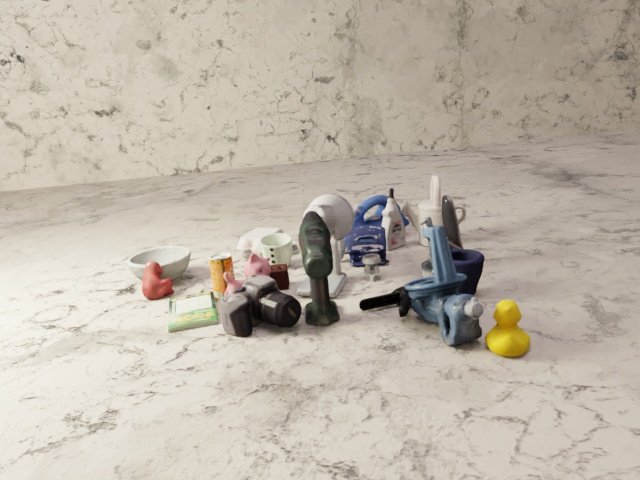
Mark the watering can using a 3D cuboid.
[{"bbox_3d":[0.317,-0.084,1.608,0.173,0.194,0.100,-10,18,-13],"label":"watering can"}]

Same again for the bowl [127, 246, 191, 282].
[{"bbox_3d":[-0.423,0.074,1.525,0.167,0.075,0.167,-5,17,2],"label":"bowl"}]

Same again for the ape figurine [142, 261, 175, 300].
[{"bbox_3d":[-0.409,0.096,1.421,0.076,0.092,0.077,-19,22,-37],"label":"ape figurine"}]

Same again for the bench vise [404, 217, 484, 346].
[{"bbox_3d":[0.244,0.072,1.079,0.122,0.220,0.206,-18,21,-34],"label":"bench vise"}]

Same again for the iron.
[{"bbox_3d":[0.148,-0.060,1.674,0.118,0.141,0.259,11,24,43],"label":"iron"}]

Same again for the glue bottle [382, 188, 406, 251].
[{"bbox_3d":[0.202,-0.061,1.605,0.078,0.173,0.037,-20,22,-38],"label":"glue bottle"}]

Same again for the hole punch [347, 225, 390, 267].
[{"bbox_3d":[0.127,0.015,1.522,0.108,0.091,0.101,-4,17,6],"label":"hole punch"}]

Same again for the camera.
[{"bbox_3d":[-0.117,0.135,1.190,0.136,0.101,0.143,11,24,43],"label":"camera"}]

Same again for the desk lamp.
[{"bbox_3d":[0.013,0.005,1.379,0.117,0.214,0.203,-1,18,15],"label":"desk lamp"}]

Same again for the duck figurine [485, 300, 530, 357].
[{"bbox_3d":[0.334,0.151,1.021,0.077,0.086,0.105,-1,18,14],"label":"duck figurine"}]

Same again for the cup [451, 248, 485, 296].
[{"bbox_3d":[0.313,0.073,1.269,0.091,0.095,0.117,-6,17,-2],"label":"cup"}]

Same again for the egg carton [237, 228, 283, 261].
[{"bbox_3d":[-0.167,0.011,1.662,0.107,0.069,0.150,2,18,22],"label":"egg carton"}]

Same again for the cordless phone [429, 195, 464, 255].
[{"bbox_3d":[0.325,-0.032,1.451,0.094,0.185,0.147,-6,17,-3],"label":"cordless phone"}]

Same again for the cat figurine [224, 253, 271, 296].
[{"bbox_3d":[-0.165,0.086,1.333,0.128,0.118,0.067,-13,19,-24],"label":"cat figurine"}]

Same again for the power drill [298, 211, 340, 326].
[{"bbox_3d":[-0.006,0.062,1.208,0.075,0.208,0.229,-6,17,-3],"label":"power drill"}]
